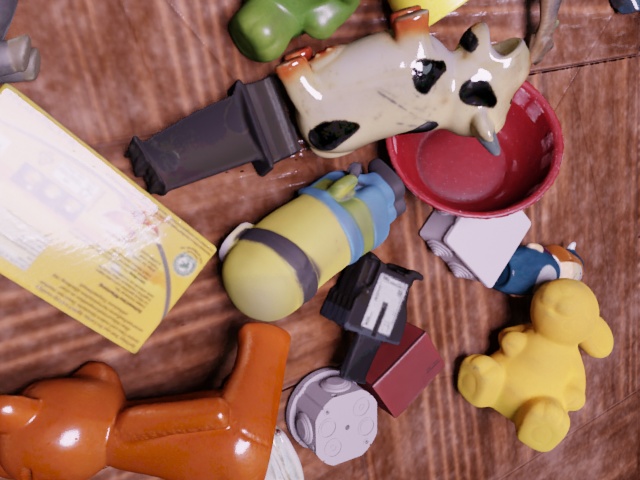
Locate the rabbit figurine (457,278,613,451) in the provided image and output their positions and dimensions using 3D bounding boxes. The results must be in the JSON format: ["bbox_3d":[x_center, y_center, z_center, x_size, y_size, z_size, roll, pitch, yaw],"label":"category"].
[{"bbox_3d":[0.258,0.119,0.590,0.162,0.122,0.173,-8,119,-37],"label":"rabbit figurine"}]

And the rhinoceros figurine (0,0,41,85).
[{"bbox_3d":[-0.214,-0.182,0.313,0.112,0.073,0.190,3,99,-20],"label":"rhinoceros figurine"}]

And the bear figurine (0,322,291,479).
[{"bbox_3d":[-0.131,0.127,0.402,0.196,0.132,0.120,11,131,-3],"label":"bear figurine"}]

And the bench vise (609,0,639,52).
[{"bbox_3d":[0.404,-0.342,0.554,0.129,0.241,0.223,-21,93,-22],"label":"bench vise"}]

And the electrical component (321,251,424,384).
[{"bbox_3d":[0.045,0.073,0.517,0.075,0.048,0.119,20,89,-31],"label":"electrical component"}]

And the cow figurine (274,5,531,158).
[{"bbox_3d":[0.075,-0.120,0.442,0.195,0.085,0.127,-16,119,8],"label":"cow figurine"}]

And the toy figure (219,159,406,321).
[{"bbox_3d":[-0.002,-0.005,0.452,0.180,0.089,0.082,-30,105,-20],"label":"toy figure"}]

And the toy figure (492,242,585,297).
[{"bbox_3d":[0.264,0.037,0.635,0.154,0.058,0.064,0,144,-30],"label":"toy figure"}]

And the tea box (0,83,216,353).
[{"bbox_3d":[-0.169,-0.011,0.366,0.169,0.068,0.098,45,77,-30],"label":"tea box"}]

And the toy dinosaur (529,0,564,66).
[{"bbox_3d":[0.220,-0.409,0.507,0.198,0.105,0.470,-26,120,-32],"label":"toy dinosaur"}]

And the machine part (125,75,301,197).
[{"bbox_3d":[-0.080,-0.077,0.425,0.139,0.039,0.084,-26,116,-26],"label":"machine part"}]

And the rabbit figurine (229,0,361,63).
[{"bbox_3d":[0.016,-0.201,0.380,0.159,0.170,0.121,-19,109,-26],"label":"rabbit figurine"}]

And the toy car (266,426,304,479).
[{"bbox_3d":[-0.042,0.261,0.495,0.073,0.056,0.201,-21,108,-26],"label":"toy car"}]
